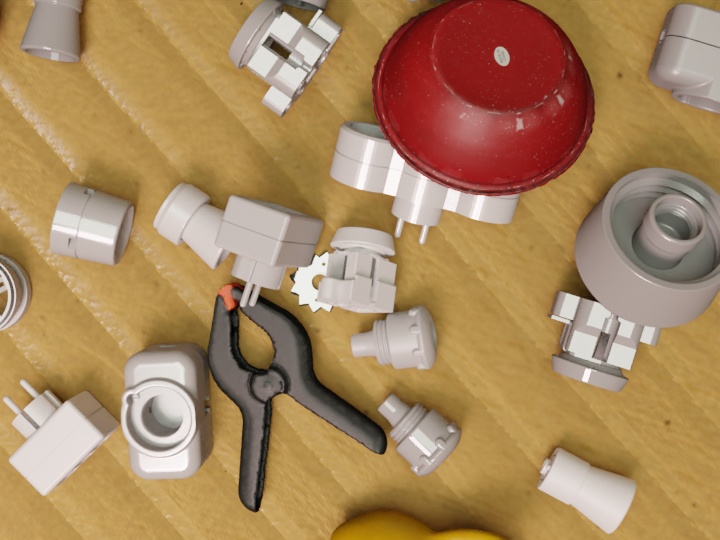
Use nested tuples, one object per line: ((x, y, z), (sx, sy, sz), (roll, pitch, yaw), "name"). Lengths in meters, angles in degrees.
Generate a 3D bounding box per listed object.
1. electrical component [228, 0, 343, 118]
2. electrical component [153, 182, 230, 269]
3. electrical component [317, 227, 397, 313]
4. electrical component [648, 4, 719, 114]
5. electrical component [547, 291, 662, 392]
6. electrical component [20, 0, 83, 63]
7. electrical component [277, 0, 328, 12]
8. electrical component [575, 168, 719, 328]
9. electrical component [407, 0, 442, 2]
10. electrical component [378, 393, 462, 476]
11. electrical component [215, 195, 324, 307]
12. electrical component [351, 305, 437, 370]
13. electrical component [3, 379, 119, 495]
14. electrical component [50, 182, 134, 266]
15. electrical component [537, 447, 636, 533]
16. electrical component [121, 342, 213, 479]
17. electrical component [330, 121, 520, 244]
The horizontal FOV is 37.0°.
((-0.058, -0.160, 0.784), (0.057, 0.058, 0.078), (35, 95, -2), "electrical component")
((-0.119, -0.033, 0.801), (0.055, 0.045, 0.045), (33, 95, 1), "electrical component")
((0.000, 0.000, 0.791), (0.048, 0.066, 0.055), (-3, 75, 47), "electrical component")
((0.259, -0.145, 0.768), (0.095, 0.053, 0.059), (17, 94, 2), "electrical component")
((0.173, 0.054, 0.784), (0.078, 0.058, 0.057), (18, 91, 2), "electrical component")
((-0.225, -0.191, 0.800), (0.044, 0.044, 0.065), (9, 89, 3), "electrical component")
((-0.055, -0.236, 0.784), (0.079, 0.044, 0.077), (14, 94, 2), "electrical component")
((0.211, -0.021, 0.750), (0.108, 0.060, 0.108), (4, 61, -7), "electrical component")
((0.066, -0.245, 0.766), (0.100, 0.048, 0.099), (-12, 108, 4), "electrical component")
((0.041, 0.119, 0.803), (0.062, 0.048, 0.048), (42, 95, 7), "electrical component")
((-0.070, -0.009, 0.777), (0.047, 0.083, 0.075), (20, 95, 14), "electrical component")
((0.025, 0.053, 0.799), (0.062, 0.048, 0.048), (-8, 93, 10), "electrical component")
((-0.237, 0.117, 0.816), (0.066, 0.047, 0.076), (-45, 90, 5), "electrical component")
((-0.199, -0.033, 0.801), (0.047, 0.055, 0.055), (15, 94, -1), "electrical component")
((0.166, 0.161, 0.800), (0.065, 0.044, 0.044), (28, 95, 6), "electrical component")
((-0.144, 0.105, 0.804), (0.054, 0.059, 0.095), (-3, 94, 3), "electrical component")
((0.045, -0.055, 0.787), (0.138, 0.052, 0.073), (15, 109, 2), "electrical component")
